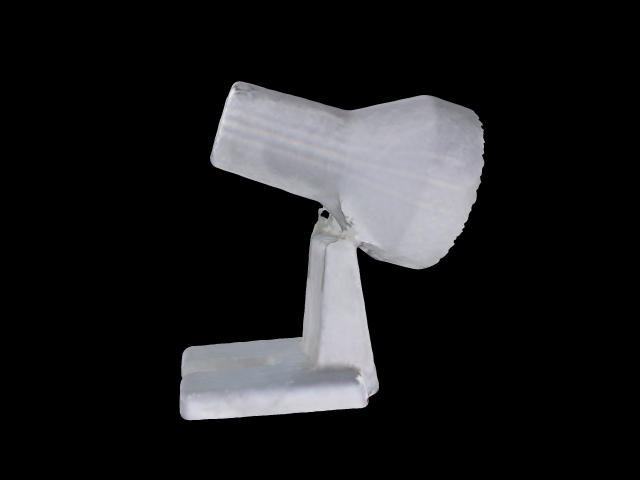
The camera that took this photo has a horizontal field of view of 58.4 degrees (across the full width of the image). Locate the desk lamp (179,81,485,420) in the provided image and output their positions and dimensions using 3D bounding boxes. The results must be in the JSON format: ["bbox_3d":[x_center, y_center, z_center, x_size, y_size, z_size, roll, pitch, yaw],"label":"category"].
[{"bbox_3d":[0.004,0.001,0.400,0.203,0.213,0.117,-2,7,-13],"label":"desk lamp"}]
